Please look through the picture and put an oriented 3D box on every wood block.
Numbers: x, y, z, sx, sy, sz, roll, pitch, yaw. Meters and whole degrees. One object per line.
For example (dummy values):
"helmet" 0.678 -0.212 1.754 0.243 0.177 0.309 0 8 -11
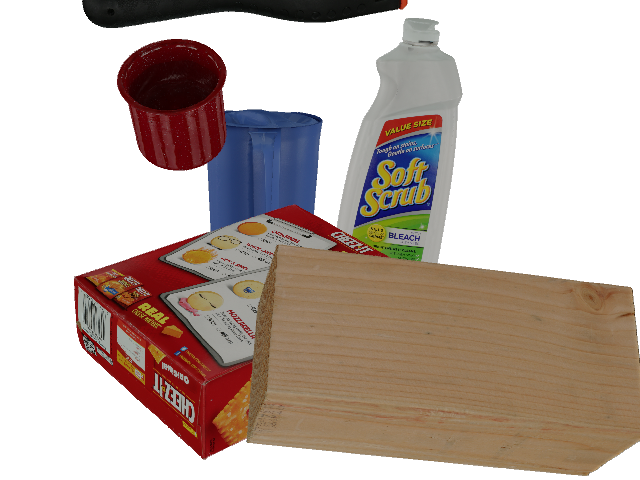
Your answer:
"wood block" 0.067 0.072 0.613 0.206 0.091 0.090 7 -29 -8

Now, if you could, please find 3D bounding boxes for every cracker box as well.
"cracker box" -0.048 0.057 0.792 0.213 0.072 0.164 -20 36 -37

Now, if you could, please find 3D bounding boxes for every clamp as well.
"clamp" -0.041 -0.139 0.575 0.171 0.039 0.120 7 41 13

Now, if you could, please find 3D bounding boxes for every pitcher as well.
"pitcher" -0.067 -0.025 1.222 0.145 0.243 0.148 14 19 39

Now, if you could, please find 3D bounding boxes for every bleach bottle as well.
"bleach bottle" 0.066 -0.069 0.941 0.102 0.251 0.068 7 19 3

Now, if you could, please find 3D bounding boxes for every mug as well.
"mug" -0.128 -0.125 0.945 0.093 0.117 0.081 -8 -38 -5
